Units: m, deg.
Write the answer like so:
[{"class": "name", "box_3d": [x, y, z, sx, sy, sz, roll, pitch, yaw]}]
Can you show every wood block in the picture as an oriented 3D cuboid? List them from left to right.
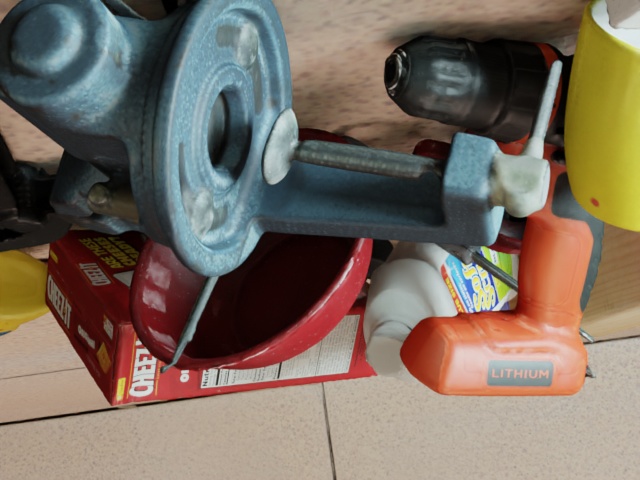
[{"class": "wood block", "box_3d": [0.225, 0.017, 0.802, 0.090, 0.091, 0.206, -4, 168, -18]}]

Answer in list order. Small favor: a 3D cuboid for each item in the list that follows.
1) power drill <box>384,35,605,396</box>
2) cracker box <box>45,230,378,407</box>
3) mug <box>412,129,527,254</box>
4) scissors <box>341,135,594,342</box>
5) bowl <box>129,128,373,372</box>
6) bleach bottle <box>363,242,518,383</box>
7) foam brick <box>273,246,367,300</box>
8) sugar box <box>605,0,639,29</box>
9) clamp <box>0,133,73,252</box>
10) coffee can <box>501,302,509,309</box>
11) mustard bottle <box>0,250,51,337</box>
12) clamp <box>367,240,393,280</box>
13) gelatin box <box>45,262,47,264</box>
[{"class": "power drill", "box_3d": [0.101, -0.010, 0.564, 0.184, 0.188, 0.057, 5, -160, -24]}, {"class": "cracker box", "box_3d": [-0.078, 0.050, 0.797, 0.213, 0.072, 0.164, -2, -157, -30]}, {"class": "mug", "box_3d": [0.114, -0.038, 0.668, 0.117, 0.093, 0.081, 14, 174, 4]}, {"class": "scissors", "box_3d": [0.077, -0.007, 0.652, 0.202, 0.016, 0.096, 34, 170, 32]}, {"class": "bowl", "box_3d": [-0.029, 0.015, 0.608, 0.162, 0.162, 0.055, -14, 138, 29]}, {"class": "bleach bottle", "box_3d": [0.084, 0.040, 0.751, 0.068, 0.102, 0.250, -9, -166, 23]}, {"class": "foam brick", "box_3d": [-0.005, 0.001, 0.685, 0.051, 0.078, 0.053, -21, 138, 21]}, {"class": "sugar box", "box_3d": [0.188, -0.125, 0.374, 0.093, 0.048, 0.176, -3, 171, -24]}, {"class": "clamp", "box_3d": [-0.180, -0.028, 0.621, 0.210, 0.036, 0.164, -16, 159, 37]}, {"class": "coffee can", "box_3d": [0.156, 0.037, 1.000, 0.140, 0.103, 0.102, -11, 168, 15]}, {"class": "mustard bottle", "box_3d": [-0.292, 0.052, 0.883, 0.096, 0.058, 0.192, 10, 162, -29]}, {"class": "clamp", "box_3d": [0.022, 0.024, 1.011, 0.120, 0.039, 0.171, -11, 161, 11]}, {"class": "gelatin box", "box_3d": [-0.222, 0.039, 0.943, 0.073, 0.030, 0.089, -4, 168, -26]}]
